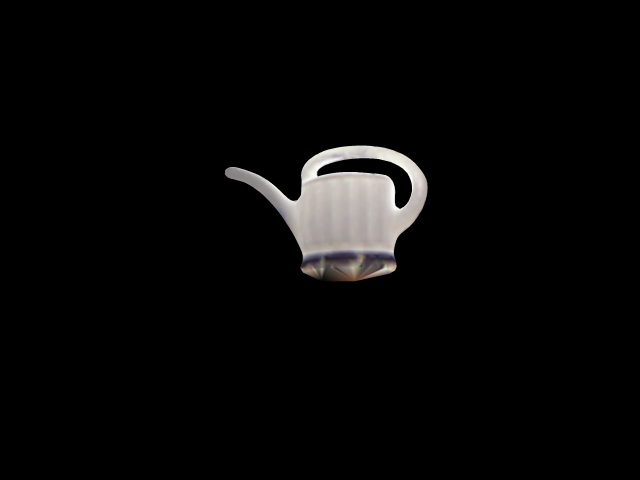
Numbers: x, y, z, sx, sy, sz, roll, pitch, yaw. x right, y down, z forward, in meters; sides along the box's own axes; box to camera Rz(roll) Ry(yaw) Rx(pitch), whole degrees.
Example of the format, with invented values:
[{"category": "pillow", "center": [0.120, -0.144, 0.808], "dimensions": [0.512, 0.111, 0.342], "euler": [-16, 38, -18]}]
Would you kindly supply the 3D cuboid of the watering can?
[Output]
[{"category": "watering can", "center": [0.003, -0.043, 0.850], "dimensions": [0.347, 0.227, 0.103], "euler": [-3, -14, 15]}]
